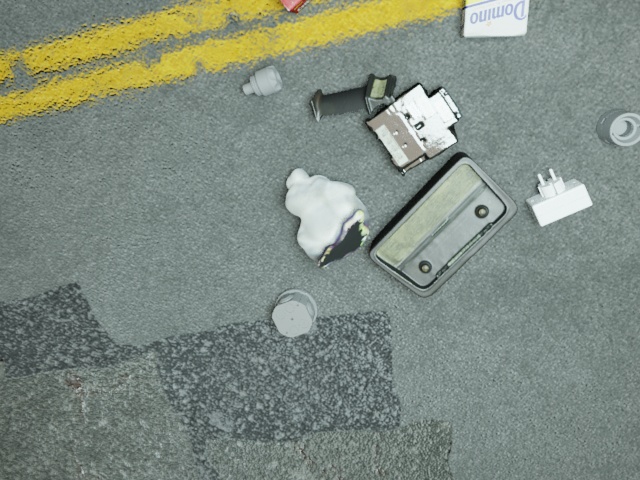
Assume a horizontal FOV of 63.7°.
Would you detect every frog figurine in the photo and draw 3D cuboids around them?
[{"bbox_3d":[0.003,-0.044,0.880,0.162,0.123,0.135,46,122,31],"label":"frog figurine"}]
